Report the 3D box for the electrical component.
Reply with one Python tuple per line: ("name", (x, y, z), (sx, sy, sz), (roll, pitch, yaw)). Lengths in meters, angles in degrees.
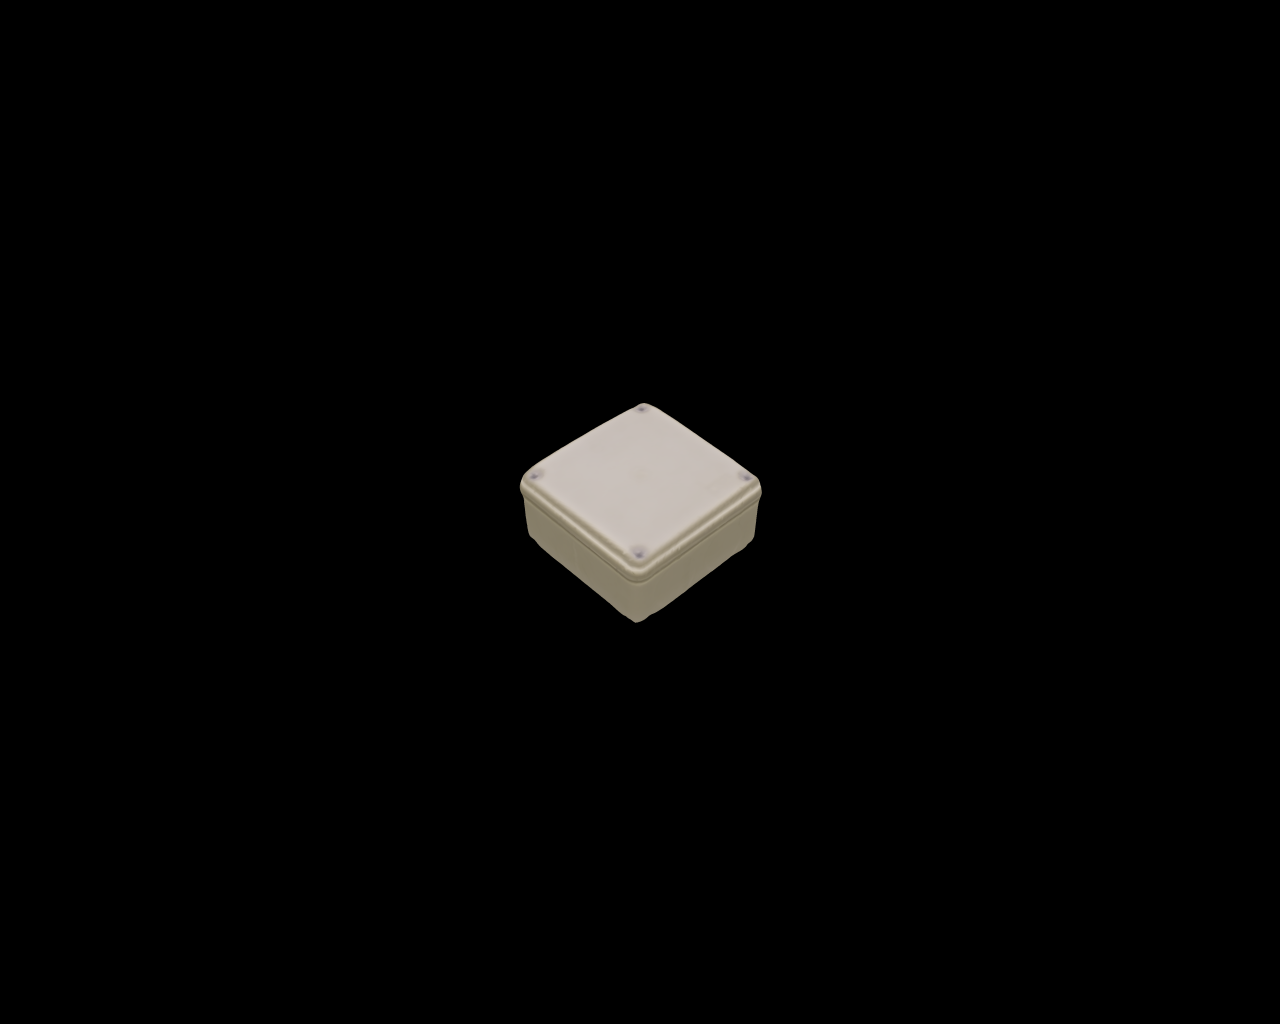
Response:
("electrical component", (0.001, -0.003, 0.650), (0.109, 0.056, 0.109), (-33, 54, -29))
